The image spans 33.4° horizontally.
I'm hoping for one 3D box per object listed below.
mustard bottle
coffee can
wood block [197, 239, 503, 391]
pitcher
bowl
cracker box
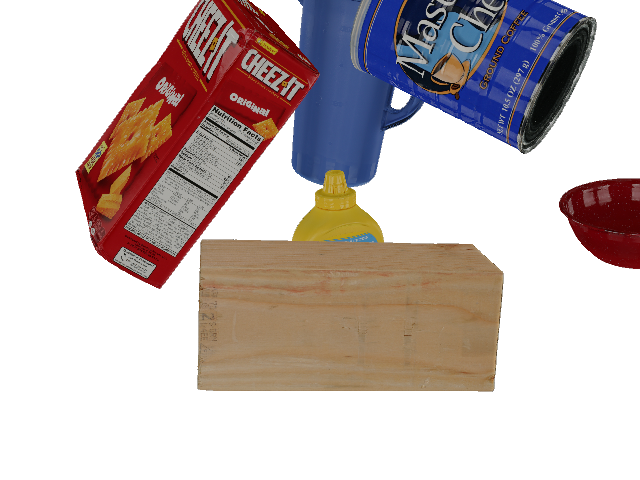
[{"bbox_3d":[0.018,0.023,1.076,0.096,0.192,0.058,-10,21,-20],"label":"mustard bottle"},{"bbox_3d":[0.106,-0.138,0.752,0.140,0.103,0.102,30,11,19],"label":"coffee can"},{"bbox_3d":[0.016,0.053,0.766,0.206,0.090,0.091,1,12,-6],"label":"wood block"},{"bbox_3d":[0.041,-0.189,1.291,0.144,0.243,0.149,-5,28,-24],"label":"pitcher"},{"bbox_3d":[0.329,-0.013,1.109,0.162,0.055,0.162,-3,23,1],"label":"bowl"},{"bbox_3d":[-0.109,-0.092,0.866,0.072,0.214,0.164,31,14,-29],"label":"cracker box"}]
